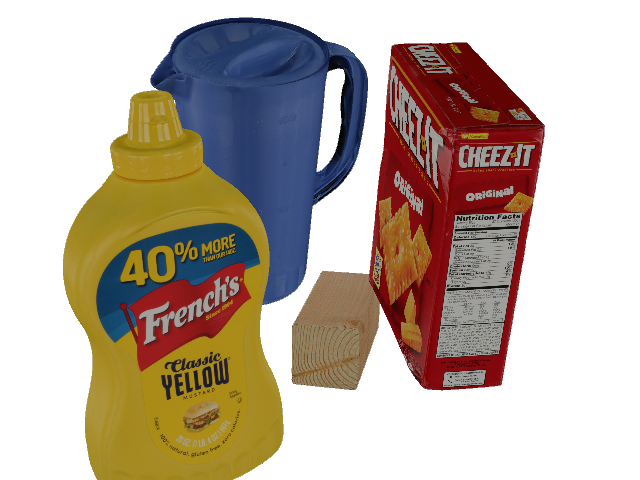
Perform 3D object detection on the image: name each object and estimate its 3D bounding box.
[{"bbox_3d":[-0.053,-0.066,0.951,0.149,0.243,0.144,16,38,18],"label":"pitcher"},{"bbox_3d":[0.092,-0.020,0.802,0.072,0.214,0.164,-4,30,-12],"label":"cracker box"},{"bbox_3d":[0.025,0.121,1.492,0.091,0.090,0.206,4,19,10],"label":"wood block"},{"bbox_3d":[-0.070,0.025,0.502,0.096,0.192,0.058,-13,24,-23],"label":"mustard bottle"}]
